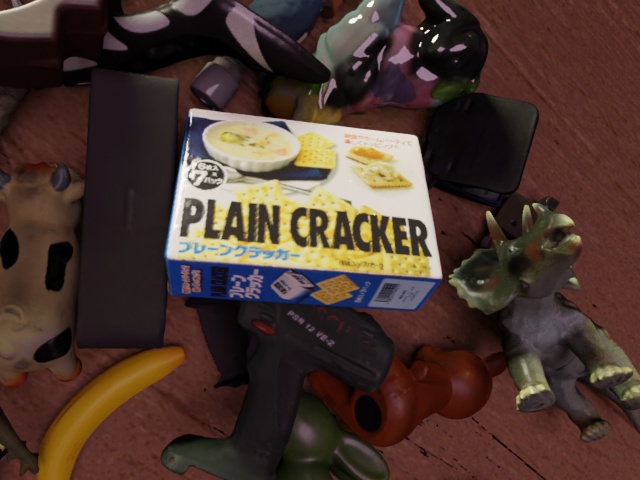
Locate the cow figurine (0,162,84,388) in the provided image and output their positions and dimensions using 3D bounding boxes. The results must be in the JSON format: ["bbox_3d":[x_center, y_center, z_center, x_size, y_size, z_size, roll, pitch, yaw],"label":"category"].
[{"bbox_3d":[-0.247,0.017,0.468,0.085,0.127,0.195,2,61,-10],"label":"cow figurine"}]

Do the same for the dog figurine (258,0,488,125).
[{"bbox_3d":[0.045,-0.158,0.564,0.191,0.108,0.219,36,86,3],"label":"dog figurine"}]

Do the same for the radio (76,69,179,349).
[{"bbox_3d":[-0.172,-0.025,0.492,0.073,0.131,0.229,5,90,-16],"label":"radio"}]

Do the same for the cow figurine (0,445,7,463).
[{"bbox_3d":[-0.374,0.211,0.471,0.167,0.068,0.098,12,82,-20],"label":"cow figurine"}]

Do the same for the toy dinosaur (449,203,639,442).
[{"bbox_3d":[0.274,0.112,0.623,0.131,0.192,0.404,-29,138,19],"label":"toy dinosaur"}]

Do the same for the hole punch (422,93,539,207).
[{"bbox_3d":[0.181,-0.105,0.629,0.116,0.092,0.142,18,88,14],"label":"hole punch"}]

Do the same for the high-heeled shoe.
[{"bbox_3d":[-0.126,-0.163,0.506,0.249,0.086,0.145,29,103,1],"label":"high-heeled shoe"}]

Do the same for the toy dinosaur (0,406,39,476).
[{"bbox_3d":[-0.392,0.031,0.394,0.471,0.198,0.105,44,46,-10],"label":"toy dinosaur"}]

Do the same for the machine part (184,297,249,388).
[{"bbox_3d":[-0.093,0.086,0.557,0.084,0.039,0.138,-7,101,14],"label":"machine part"}]

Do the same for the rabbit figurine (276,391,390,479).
[{"bbox_3d":[-0.009,0.244,0.560,0.159,0.121,0.170,7,74,-20],"label":"rabbit figurine"}]

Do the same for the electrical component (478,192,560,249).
[{"bbox_3d":[0.251,-0.013,0.667,0.078,0.045,0.102,29,79,13],"label":"electrical component"}]

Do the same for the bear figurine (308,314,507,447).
[{"bbox_3d":[0.107,0.149,0.600,0.196,0.132,0.120,-8,137,-42],"label":"bear figurine"}]

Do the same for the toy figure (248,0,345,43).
[{"bbox_3d":[-0.014,-0.258,0.572,0.154,0.064,0.058,-39,65,-17],"label":"toy figure"}]

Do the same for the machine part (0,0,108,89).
[{"bbox_3d":[-0.269,-0.223,0.406,0.201,0.087,0.201,-2,78,-21],"label":"machine part"}]

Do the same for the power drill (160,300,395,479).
[{"bbox_3d":[-0.064,0.113,0.492,0.232,0.086,0.207,25,80,1],"label":"power drill"}]

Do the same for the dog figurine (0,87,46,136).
[{"bbox_3d":[-0.352,-0.113,0.468,0.172,0.121,0.190,14,66,-6],"label":"dog figurine"}]
